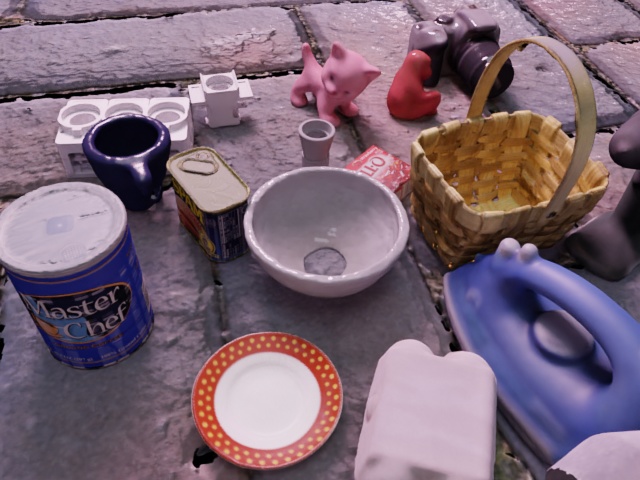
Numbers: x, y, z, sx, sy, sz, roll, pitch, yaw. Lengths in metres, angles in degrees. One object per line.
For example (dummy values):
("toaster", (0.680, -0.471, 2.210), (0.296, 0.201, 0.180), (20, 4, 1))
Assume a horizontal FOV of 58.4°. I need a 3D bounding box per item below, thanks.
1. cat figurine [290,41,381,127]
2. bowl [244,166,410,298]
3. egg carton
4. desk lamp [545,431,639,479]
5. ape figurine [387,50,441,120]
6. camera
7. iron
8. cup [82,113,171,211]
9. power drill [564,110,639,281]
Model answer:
("cat figurine", (0.018, -0.223, 0.777), (0.067, 0.118, 0.127), (-34, 58, -30))
("bowl", (0.005, 0.002, 0.597), (0.167, 0.075, 0.167), (2, 47, -2))
("egg carton", (0.088, 0.153, 0.466), (0.107, 0.069, 0.150), (11, 47, 7))
("desk lamp", (0.233, 0.169, 0.362), (0.204, 0.214, 0.117), (-22, 52, -22))
("ape figurine", (0.132, -0.220, 0.800), (0.076, 0.092, 0.077), (-11, 49, -13))
("camera", (0.219, -0.279, 0.855), (0.143, 0.101, 0.136), (-10, 49, -13))
("iron", (0.203, 0.078, 0.494), (0.119, 0.141, 0.257), (-23, 53, -23))
("cup", (-0.203, -0.071, 0.637), (0.092, 0.095, 0.117), (-20, 51, -20))
("power drill", (0.334, -0.059, 0.585), (0.230, 0.208, 0.075), (-29, 55, -27))
